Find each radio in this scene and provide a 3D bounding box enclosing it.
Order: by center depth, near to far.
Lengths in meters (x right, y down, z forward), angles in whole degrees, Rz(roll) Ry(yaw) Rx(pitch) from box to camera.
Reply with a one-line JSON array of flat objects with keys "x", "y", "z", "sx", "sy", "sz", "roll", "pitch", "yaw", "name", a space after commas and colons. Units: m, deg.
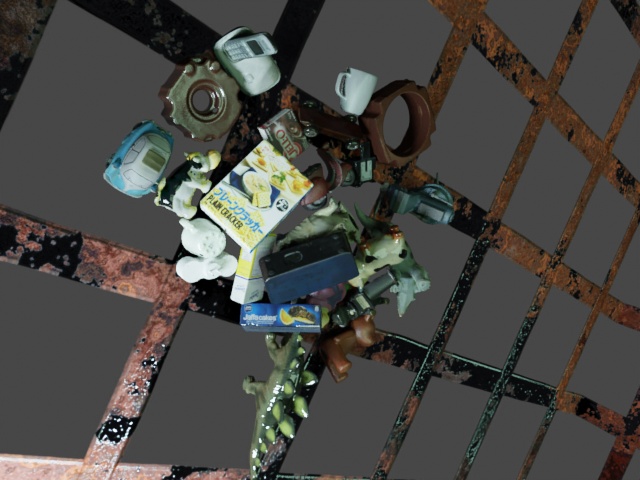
[{"x": -0.027, "y": 0.067, "z": 1.292, "sx": 0.230, "sy": 0.073, "sz": 0.131, "roll": -19, "pitch": 145, "yaw": -2, "name": "radio"}]

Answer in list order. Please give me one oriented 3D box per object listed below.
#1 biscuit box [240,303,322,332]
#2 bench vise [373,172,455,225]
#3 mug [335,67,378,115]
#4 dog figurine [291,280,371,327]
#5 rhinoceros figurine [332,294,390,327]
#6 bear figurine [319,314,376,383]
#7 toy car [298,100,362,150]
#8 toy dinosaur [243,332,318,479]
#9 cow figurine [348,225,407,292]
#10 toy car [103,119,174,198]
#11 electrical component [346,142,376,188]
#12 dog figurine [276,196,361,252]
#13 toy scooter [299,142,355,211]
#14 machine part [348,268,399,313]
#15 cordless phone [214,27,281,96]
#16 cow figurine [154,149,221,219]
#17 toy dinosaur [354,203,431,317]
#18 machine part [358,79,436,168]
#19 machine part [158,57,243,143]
[{"x": -0.096, "y": 0.194, "z": 1.340, "sx": 0.062, "sy": 0.203, "sz": 0.059, "roll": 85, "pitch": 6, "yaw": -67, "name": "biscuit box"}, {"x": 0.290, "y": -0.116, "z": 1.550, "sx": 0.240, "sy": 0.224, "sz": 0.128, "roll": -32, "pitch": 132, "yaw": -60, "name": "bench vise"}, {"x": 0.085, "y": -0.374, "z": 1.354, "sx": 0.109, "sy": 0.081, "sz": 0.107, "roll": -1, "pitch": 113, "yaw": -43, "name": "mug"}, {"x": 0.037, "y": 0.145, "z": 1.472, "sx": 0.219, "sy": 0.109, "sz": 0.191, "roll": -7, "pitch": 108, "yaw": -37, "name": "dog figurine"}, {"x": 0.114, "y": 0.183, "z": 1.542, "sx": 0.190, "sy": 0.112, "sz": 0.073, "roll": -27, "pitch": 99, "yaw": -41, "name": "rhinoceros figurine"}, {"x": 0.099, "y": 0.303, "z": 1.558, "sx": 0.196, "sy": 0.132, "sz": 0.120, "roll": -23, "pitch": 151, "yaw": -24, "name": "bear figurine"}, {"x": 0.023, "y": -0.284, "z": 1.344, "sx": 0.202, "sy": 0.053, "sz": 0.089, "roll": 7, "pitch": 72, "yaw": -38, "name": "toy car"}, {"x": -0.114, "y": 0.406, "z": 1.387, "sx": 0.105, "sy": 0.199, "sz": 0.471, "roll": 16, "pitch": 93, "yaw": -35, "name": "toy dinosaur"}, {"x": 0.135, "y": 0.052, "z": 1.403, "sx": 0.195, "sy": 0.085, "sz": 0.127, "roll": -21, "pitch": 109, "yaw": -3, "name": "cow figurine"}, {"x": -0.353, "y": -0.160, "z": 1.091, "sx": 0.109, "sy": 0.103, "sz": 0.161, "roll": 37, "pitch": 84, "yaw": -39, "name": "toy car"}, {"x": 0.110, "y": -0.205, "z": 1.446, "sx": 0.075, "sy": 0.048, "sz": 0.119, "roll": -21, "pitch": 116, "yaw": -30, "name": "electrical component"}, {"x": -0.005, "y": -0.008, "z": 1.372, "sx": 0.190, "sy": 0.121, "sz": 0.172, "roll": -31, "pitch": 146, "yaw": 17, "name": "dog figurine"}, {"x": 0.004, "y": -0.168, "z": 1.366, "sx": 0.184, "sy": 0.075, "sz": 0.135, "roll": -37, "pitch": 122, "yaw": -24, "name": "toy scooter"}, {"x": 0.149, "y": 0.138, "z": 1.453, "sx": 0.139, "sy": 0.039, "sz": 0.084, "roll": -39, "pitch": 119, "yaw": 4, "name": "machine part"}, {"x": -0.125, "y": -0.380, "z": 1.133, "sx": 0.089, "sy": 0.184, "sz": 0.146, "roll": -51, "pitch": 127, "yaw": -17, "name": "cordless phone"}, {"x": -0.289, "y": -0.136, "z": 1.167, "sx": 0.098, "sy": 0.068, "sz": 0.167, "roll": 30, "pitch": 87, "yaw": -37, "name": "cow figurine"}, {"x": 0.210, "y": 0.034, "z": 1.547, "sx": 0.131, "sy": 0.192, "sz": 0.404, "roll": -25, "pitch": 106, "yaw": 9, "name": "toy dinosaur"}, {"x": 0.209, "y": -0.316, "z": 1.460, "sx": 0.201, "sy": 0.087, "sz": 0.201, "roll": -36, "pitch": 124, "yaw": -21, "name": "machine part"}, {"x": -0.252, "y": -0.297, "z": 1.150, "sx": 0.179, "sy": 0.056, "sz": 0.179, "roll": -13, "pitch": 113, "yaw": -32, "name": "machine part"}]
